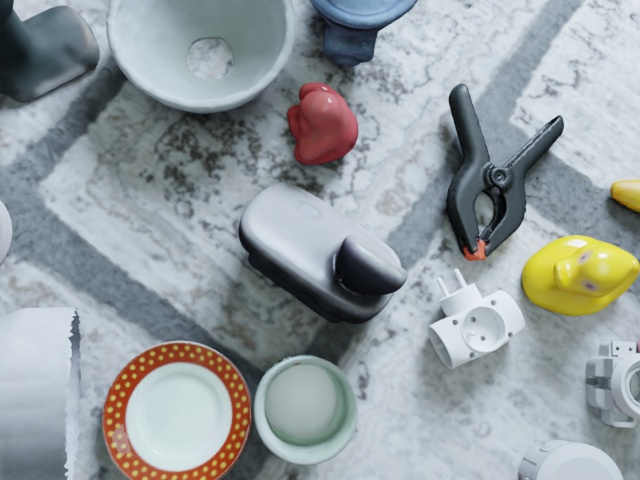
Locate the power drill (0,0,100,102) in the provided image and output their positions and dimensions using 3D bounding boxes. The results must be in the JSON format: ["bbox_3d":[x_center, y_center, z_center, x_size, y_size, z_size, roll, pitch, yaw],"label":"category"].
[{"bbox_3d":[-0.260,-0.202,0.463,0.230,0.208,0.075,-32,84,-9],"label":"power drill"}]

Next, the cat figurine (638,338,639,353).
[{"bbox_3d":[0.374,0.093,0.508,0.128,0.117,0.067,-25,83,-8],"label":"cat figurine"}]

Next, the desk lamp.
[{"bbox_3d":[-0.249,0.112,0.409,0.203,0.213,0.118,-2,80,-4],"label":"desk lamp"}]

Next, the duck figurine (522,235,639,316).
[{"bbox_3d":[0.250,0.029,0.525,0.104,0.086,0.077,-7,81,-5],"label":"duck figurine"}]

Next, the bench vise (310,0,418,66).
[{"bbox_3d":[0.033,-0.288,0.494,0.121,0.219,0.207,-10,81,-6],"label":"bench vise"}]

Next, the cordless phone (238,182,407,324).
[{"bbox_3d":[0.004,0.002,0.461,0.147,0.185,0.094,31,80,2],"label":"cordless phone"}]

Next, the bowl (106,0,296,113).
[{"bbox_3d":[-0.106,-0.188,0.540,0.167,0.074,0.167,1,80,-4],"label":"bowl"}]

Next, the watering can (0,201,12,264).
[{"bbox_3d":[-0.332,-0.013,0.433,0.101,0.194,0.173,25,80,1],"label":"watering can"}]

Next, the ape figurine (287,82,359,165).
[{"bbox_3d":[0.000,-0.110,0.527,0.076,0.092,0.078,24,80,0],"label":"ape figurine"}]
